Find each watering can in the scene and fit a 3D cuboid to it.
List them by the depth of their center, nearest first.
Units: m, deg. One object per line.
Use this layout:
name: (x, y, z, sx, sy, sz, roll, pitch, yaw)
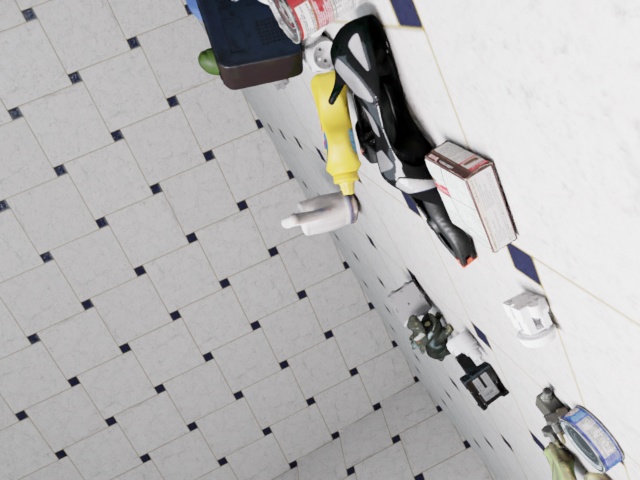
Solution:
watering can: (0.004, -0.071, 1.421, 0.347, 0.225, 0.104, -168, 62, -85)

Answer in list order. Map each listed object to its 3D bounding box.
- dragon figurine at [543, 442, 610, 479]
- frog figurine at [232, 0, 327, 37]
dragon figurine: (0.462, 0.499, 0.940, 0.402, 0.122, 0.247, 85, -176, -66)
frog figurine: (-0.050, -0.355, 0.701, 0.159, 0.124, 0.135, 21, 164, 2)
